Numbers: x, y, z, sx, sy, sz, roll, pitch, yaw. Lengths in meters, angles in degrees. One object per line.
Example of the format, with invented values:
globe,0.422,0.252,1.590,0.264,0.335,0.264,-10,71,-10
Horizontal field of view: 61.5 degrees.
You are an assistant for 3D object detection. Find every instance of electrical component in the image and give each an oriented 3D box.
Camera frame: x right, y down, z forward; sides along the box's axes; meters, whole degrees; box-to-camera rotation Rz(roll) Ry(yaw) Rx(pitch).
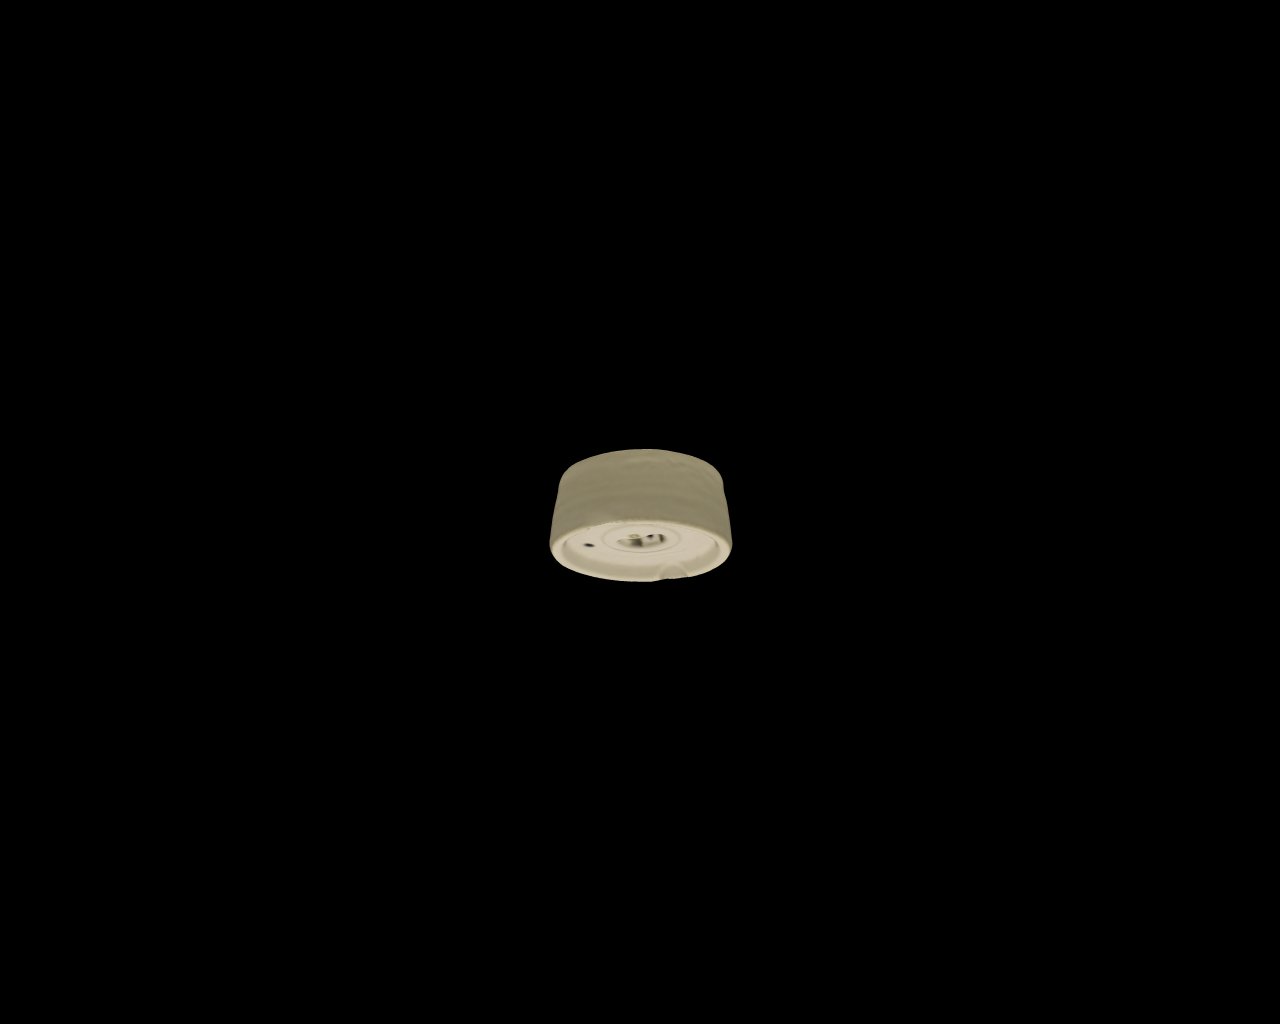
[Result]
electrical component,0.001,-0.003,0.650,0.108,0.060,0.108,0,-22,0
